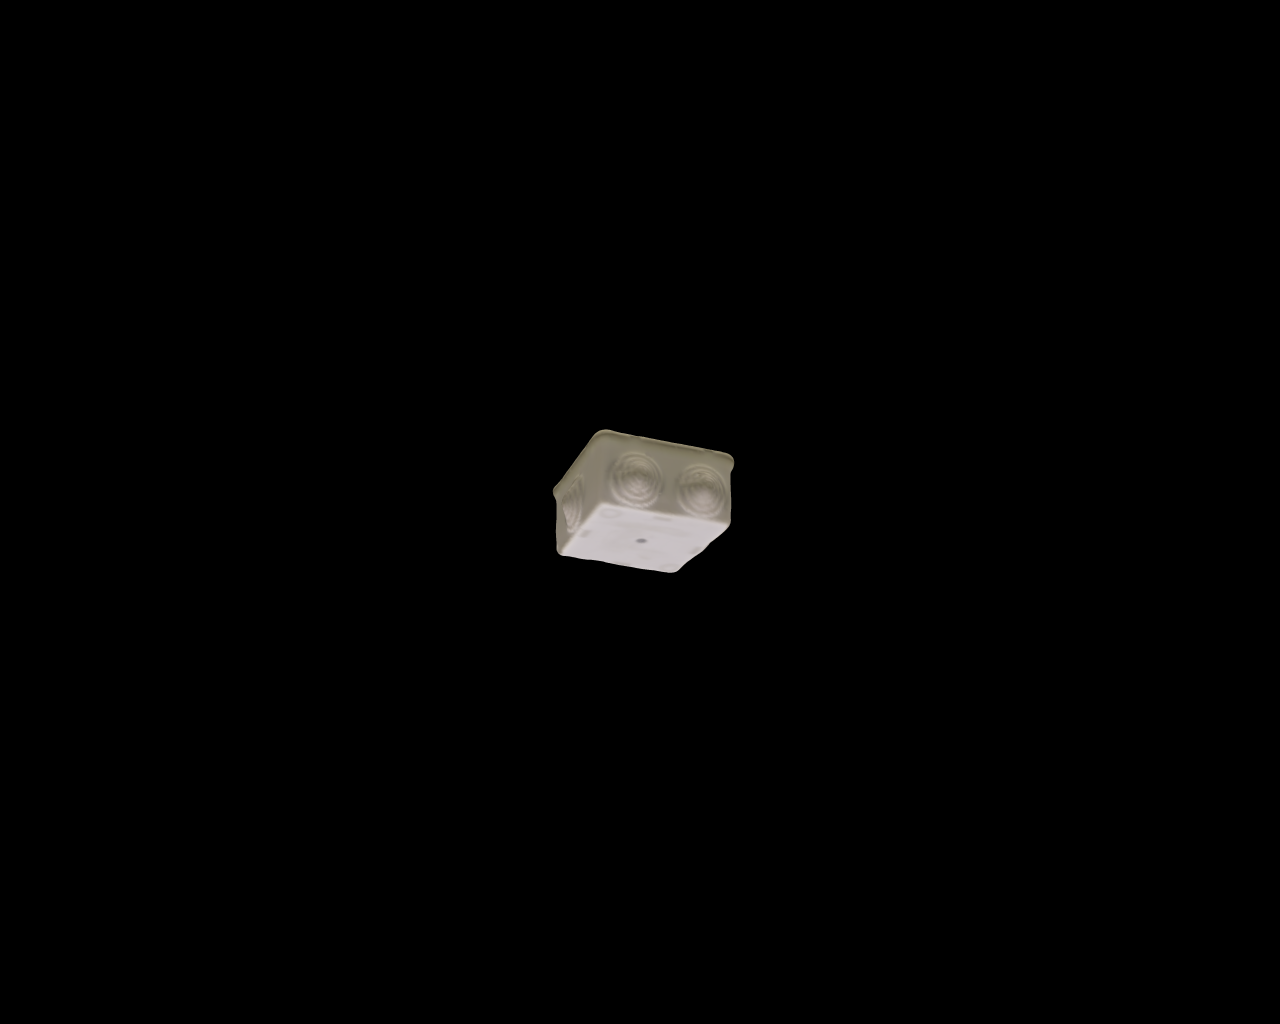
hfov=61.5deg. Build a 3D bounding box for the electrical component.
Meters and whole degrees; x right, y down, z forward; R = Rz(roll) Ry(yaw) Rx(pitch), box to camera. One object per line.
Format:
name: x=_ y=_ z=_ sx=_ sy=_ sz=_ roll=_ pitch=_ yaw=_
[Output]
electrical component: x=0.001 y=-0.003 z=0.650 sx=0.100 sy=0.048 sz=0.099 roll=10 pitch=-28 yaw=-20
